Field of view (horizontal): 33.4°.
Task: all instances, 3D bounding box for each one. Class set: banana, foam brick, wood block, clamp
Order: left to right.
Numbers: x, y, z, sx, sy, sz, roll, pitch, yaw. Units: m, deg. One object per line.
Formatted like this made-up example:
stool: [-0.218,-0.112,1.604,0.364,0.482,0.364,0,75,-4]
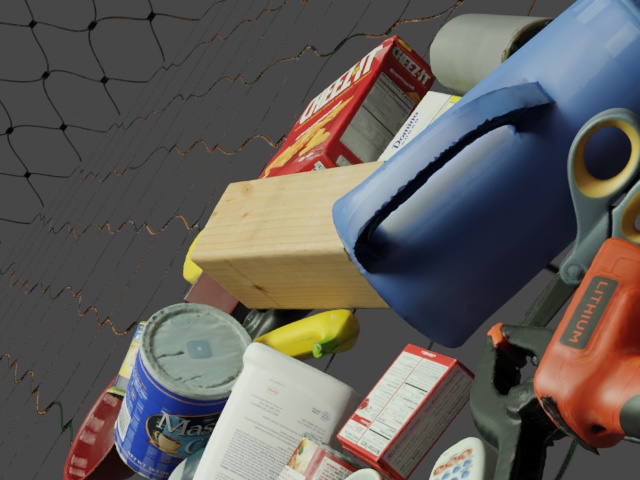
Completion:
foam brick: [-0.102,0.063,1.113,0.051,0.053,0.078,-57,-12,-13]
clamp: [-0.050,0.084,1.047,0.210,0.036,0.165,-54,16,-5]
banana: [-0.014,0.087,0.927,0.198,0.069,0.037,-26,76,64]
wood block: [-0.007,0.002,0.930,0.207,0.090,0.090,-4,51,48]
clamp: [0.119,0.106,0.601,0.120,0.039,0.171,-39,20,3]

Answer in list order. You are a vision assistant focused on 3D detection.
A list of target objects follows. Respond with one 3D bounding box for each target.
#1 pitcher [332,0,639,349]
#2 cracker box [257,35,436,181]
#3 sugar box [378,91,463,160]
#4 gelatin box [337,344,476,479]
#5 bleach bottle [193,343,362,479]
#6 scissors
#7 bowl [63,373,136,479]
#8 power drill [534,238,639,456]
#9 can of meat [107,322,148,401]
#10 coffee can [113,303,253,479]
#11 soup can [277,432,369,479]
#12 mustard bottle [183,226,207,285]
pitcher: [0.128,-0.052,0.695,0.243,0.145,0.149,-43,14,20]
cracker box: [0.014,-0.098,1.107,0.164,0.072,0.213,-32,21,46]
sugar box: [0.111,-0.076,0.925,0.093,0.048,0.176,-54,15,2]
gelatin box: [0.059,0.118,0.731,0.089,0.030,0.073,-51,18,-11]
bleach bottle: [-0.064,0.208,0.782,0.250,0.103,0.068,-62,-14,-17]
scissors: [0.149,-0.001,0.649,0.202,0.096,0.016,-40,5,30]
bowl: [-0.222,0.217,1.206,0.162,0.055,0.162,-47,21,23]
power drill: [0.198,0.039,0.468,0.188,0.057,0.184,0,52,56]
can of meat: [-0.158,0.136,1.105,0.102,0.057,0.084,11,71,30]
coffee can: [-0.124,0.140,0.965,0.102,0.102,0.140,-77,8,-48]
soup can: [-0.007,0.191,0.720,0.102,0.068,0.069,-59,19,-10]
mustard bottle: [-0.101,0.020,1.245,0.096,0.058,0.192,-55,18,-10]
